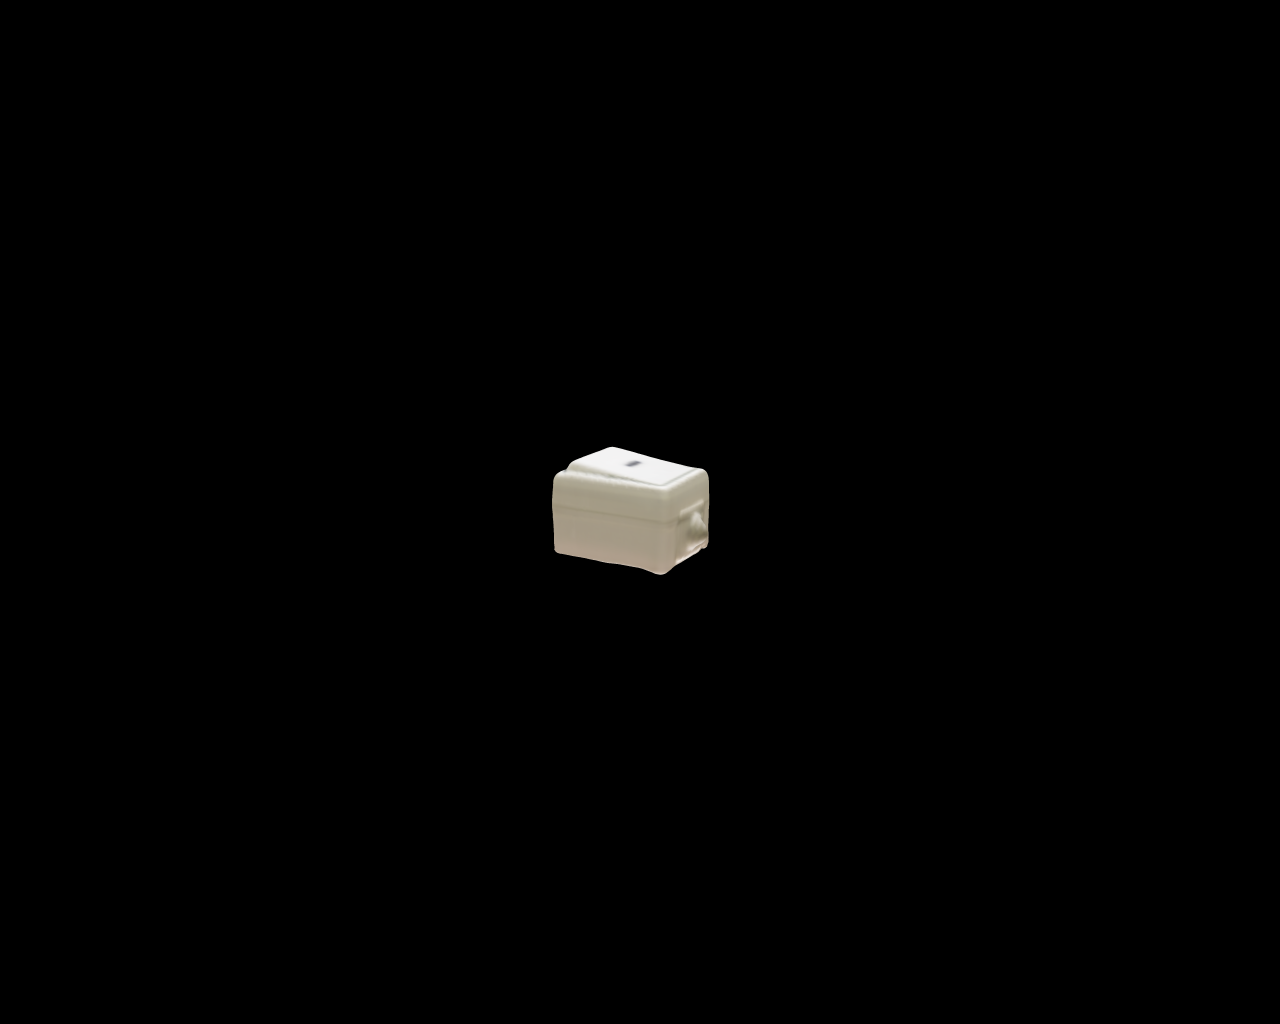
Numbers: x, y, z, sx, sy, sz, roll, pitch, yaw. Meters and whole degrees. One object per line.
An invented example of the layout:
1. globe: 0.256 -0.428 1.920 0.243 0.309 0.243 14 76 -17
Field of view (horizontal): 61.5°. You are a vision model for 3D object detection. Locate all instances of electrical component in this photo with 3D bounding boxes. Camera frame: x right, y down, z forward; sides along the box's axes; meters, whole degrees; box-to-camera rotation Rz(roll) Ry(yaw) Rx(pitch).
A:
1. electrical component: 0.001 -0.003 0.650 0.096 0.061 0.062 9 19 29
